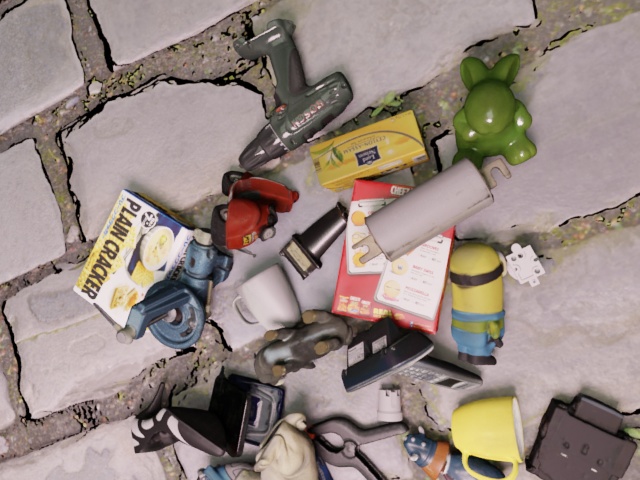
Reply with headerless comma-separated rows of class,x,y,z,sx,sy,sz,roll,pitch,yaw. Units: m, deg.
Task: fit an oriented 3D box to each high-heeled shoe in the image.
high-heeled shoe,-0.244,0.339,0.893,0.249,0.086,0.145,21,94,49

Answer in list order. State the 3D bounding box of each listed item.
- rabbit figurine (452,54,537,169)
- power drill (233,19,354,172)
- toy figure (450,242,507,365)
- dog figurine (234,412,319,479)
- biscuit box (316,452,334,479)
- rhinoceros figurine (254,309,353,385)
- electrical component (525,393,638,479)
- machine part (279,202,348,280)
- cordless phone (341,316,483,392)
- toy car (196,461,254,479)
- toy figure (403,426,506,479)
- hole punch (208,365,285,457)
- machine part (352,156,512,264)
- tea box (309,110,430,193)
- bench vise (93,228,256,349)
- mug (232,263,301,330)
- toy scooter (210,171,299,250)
rabbit figurine,0.250,-0.183,0.762,0.121,0.170,0.159,2,89,16
power drill,-0.074,-0.252,0.914,0.232,0.086,0.207,-26,76,13
toy figure,0.232,0.094,0.791,0.082,0.089,0.180,4,93,26
dog figurine,-0.019,0.375,0.800,0.190,0.121,0.172,35,98,1
biscuit box,0.010,0.444,0.859,0.059,0.063,0.202,-30,79,11
rhinoceros figurine,-0.037,0.173,0.862,0.190,0.112,0.073,-34,70,25
electrical component,0.370,0.289,0.760,0.115,0.058,0.134,22,94,15
machine part,-0.002,-0.003,0.901,0.139,0.039,0.084,-48,67,12
cordless phone,0.141,0.200,0.820,0.146,0.184,0.089,-43,30,47
toy car,-0.126,0.425,0.890,0.103,0.109,0.162,-40,64,-12
toy figure,0.197,0.339,0.807,0.155,0.064,0.057,21,108,16
hole punch,-0.127,0.291,0.907,0.116,0.092,0.142,11,93,47
machine part,0.153,-0.042,0.762,0.243,0.079,0.079,-32,79,11
tea box,0.080,-0.136,0.851,0.170,0.098,0.068,-17,83,14
bench vise,-0.233,0.094,0.872,0.129,0.240,0.223,34,113,12
mug,-0.089,0.109,0.900,0.109,0.081,0.107,-33,88,10
toy scooter,-0.104,-0.052,0.891,0.135,0.184,0.075,6,131,-3
